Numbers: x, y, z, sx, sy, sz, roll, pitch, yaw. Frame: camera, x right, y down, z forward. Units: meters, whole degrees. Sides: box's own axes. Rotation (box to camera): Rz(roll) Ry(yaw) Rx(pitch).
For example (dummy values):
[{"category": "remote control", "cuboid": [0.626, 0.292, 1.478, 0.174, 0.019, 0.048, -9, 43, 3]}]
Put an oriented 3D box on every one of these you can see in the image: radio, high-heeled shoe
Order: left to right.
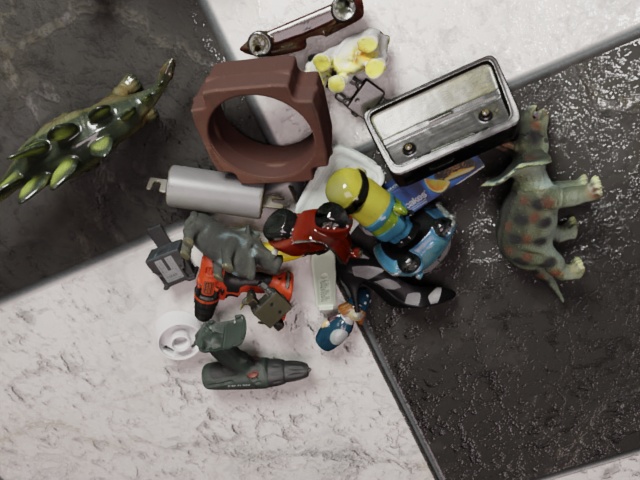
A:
[{"category": "high-heeled shoe", "cuboid": [0.151, 0.065, 1.067, 0.249, 0.086, 0.145, -4, 86, -18]}, {"category": "radio", "cuboid": [0.201, -0.190, 0.886, 0.230, 0.073, 0.131, -23, 74, 11]}]

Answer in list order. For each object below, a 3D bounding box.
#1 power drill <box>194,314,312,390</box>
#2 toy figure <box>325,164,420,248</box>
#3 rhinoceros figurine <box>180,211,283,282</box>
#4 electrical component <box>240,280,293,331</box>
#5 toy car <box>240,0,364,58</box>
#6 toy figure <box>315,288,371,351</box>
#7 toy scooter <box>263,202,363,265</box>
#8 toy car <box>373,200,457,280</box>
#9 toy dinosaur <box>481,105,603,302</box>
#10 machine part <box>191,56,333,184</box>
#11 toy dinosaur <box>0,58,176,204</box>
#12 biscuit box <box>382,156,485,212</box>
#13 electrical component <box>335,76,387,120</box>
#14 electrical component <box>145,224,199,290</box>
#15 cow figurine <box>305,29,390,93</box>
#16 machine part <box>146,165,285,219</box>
[{"category": "power drill", "cuboid": [-0.151, 0.240, 1.113, 0.232, 0.086, 0.207, -11, 141, 10]}, {"category": "toy figure", "cuboid": [0.090, -0.055, 0.907, 0.180, 0.089, 0.082, 40, 103, -16]}, {"category": "rhinoceros figurine", "cuboid": [-0.160, 0.016, 0.972, 0.190, 0.112, 0.073, 26, 146, -5]}, {"category": "electrical component", "cuboid": [-0.101, 0.126, 1.017, 0.102, 0.045, 0.078, 40, 91, -29]}, {"category": "toy car", "cuboid": [-0.027, -0.326, 0.837, 0.202, 0.089, 0.053, -21, 112, 8]}, {"category": "toy figure", "cuboid": [0.053, 0.164, 1.107, 0.154, 0.058, 0.064, -50, 146, 19]}, {"category": "toy scooter", "cuboid": [-0.002, -0.003, 0.925, 0.184, 0.075, 0.135, -9, 143, 40]}, {"category": "toy car", "cuboid": [0.189, 0.008, 1.013, 0.161, 0.109, 0.102, -43, 133, 6]}, {"category": "toy dinosaur", "cuboid": [0.389, -0.030, 0.986, 0.192, 0.131, 0.404, 1, 122, 12]}, {"category": "machine part", "cuboid": [-0.087, -0.188, 0.866, 0.201, 0.087, 0.201, -1, 143, 13]}, {"category": "toy dinosaur", "cuboid": [-0.415, -0.144, 0.863, 0.471, 0.199, 0.105, -33, 110, 13]}, {"category": "biscuit box", "cuboid": [0.189, -0.106, 0.967, 0.203, 0.063, 0.059, -35, 111, 15]}, {"category": "electrical component", "cuboid": [0.077, -0.239, 0.921, 0.094, 0.021, 0.063, 30, 113, -16]}, {"category": "electrical component", "cuboid": [-0.294, 0.030, 1.037, 0.075, 0.048, 0.119, -18, 117, 7]}, {"category": "cow figurine", "cuboid": [0.030, -0.286, 0.867, 0.167, 0.098, 0.068, -14, 122, 27]}, {"category": "machine part", "cuboid": [-0.185, -0.086, 0.964, 0.243, 0.079, 0.079, 8, 116, -4]}]
